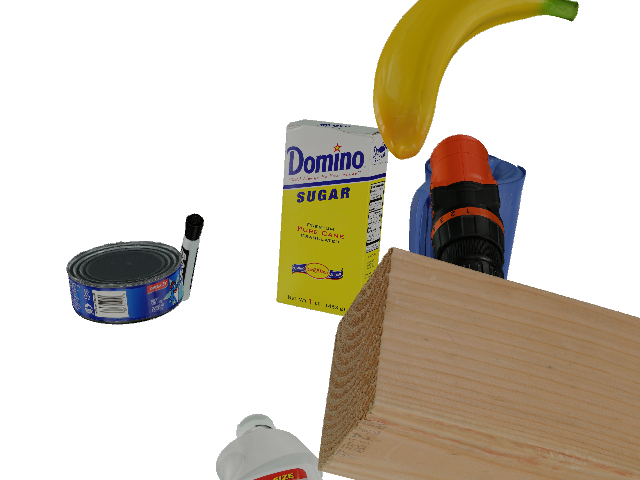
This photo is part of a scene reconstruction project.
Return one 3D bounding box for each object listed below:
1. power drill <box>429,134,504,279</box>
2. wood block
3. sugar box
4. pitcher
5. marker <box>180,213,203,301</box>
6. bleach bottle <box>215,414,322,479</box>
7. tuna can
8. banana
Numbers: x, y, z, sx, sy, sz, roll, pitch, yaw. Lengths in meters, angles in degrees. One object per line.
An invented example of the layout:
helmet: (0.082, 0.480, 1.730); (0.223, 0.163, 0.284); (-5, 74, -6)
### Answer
power drill: (0.113, 0.039, 0.818); (0.057, 0.188, 0.184); (0, 42, 5)
wood block: (0.113, 0.088, 0.549); (0.206, 0.090, 0.090); (16, -36, -10)
sugar box: (0.010, -0.022, 1.009); (0.093, 0.176, 0.048); (9, 16, 26)
pitcher: (0.192, 0.010, 1.452); (0.149, 0.243, 0.145); (4, 23, 4)
marker: (-0.140, 0.018, 1.131); (0.020, 0.121, 0.020); (9, 43, -9)
bleach bottle: (-0.036, 0.210, 0.723); (0.102, 0.068, 0.251); (-8, 32, -8)
tuna can: (-0.146, 0.031, 0.806); (0.086, 0.034, 0.086); (-2, 21, 1)
banana: (0.078, -0.115, 0.613); (0.070, 0.037, 0.197); (31, 51, 23)
